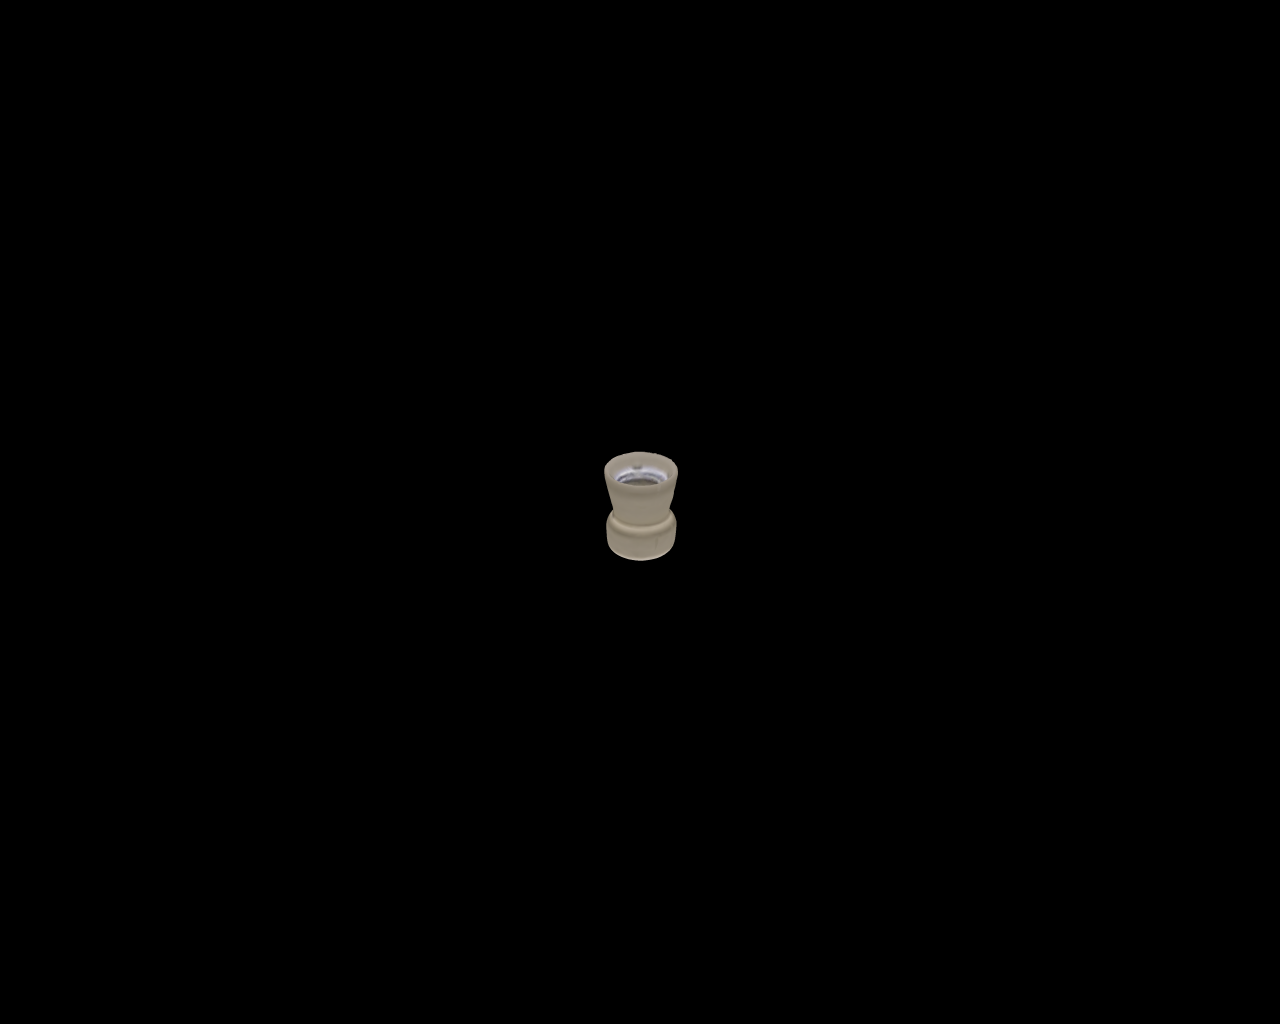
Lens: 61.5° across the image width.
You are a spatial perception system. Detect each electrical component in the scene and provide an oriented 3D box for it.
[{"bbox_3d":[0.001,-0.003,0.650,0.045,0.055,0.045,0,31,0],"label":"electrical component"}]
